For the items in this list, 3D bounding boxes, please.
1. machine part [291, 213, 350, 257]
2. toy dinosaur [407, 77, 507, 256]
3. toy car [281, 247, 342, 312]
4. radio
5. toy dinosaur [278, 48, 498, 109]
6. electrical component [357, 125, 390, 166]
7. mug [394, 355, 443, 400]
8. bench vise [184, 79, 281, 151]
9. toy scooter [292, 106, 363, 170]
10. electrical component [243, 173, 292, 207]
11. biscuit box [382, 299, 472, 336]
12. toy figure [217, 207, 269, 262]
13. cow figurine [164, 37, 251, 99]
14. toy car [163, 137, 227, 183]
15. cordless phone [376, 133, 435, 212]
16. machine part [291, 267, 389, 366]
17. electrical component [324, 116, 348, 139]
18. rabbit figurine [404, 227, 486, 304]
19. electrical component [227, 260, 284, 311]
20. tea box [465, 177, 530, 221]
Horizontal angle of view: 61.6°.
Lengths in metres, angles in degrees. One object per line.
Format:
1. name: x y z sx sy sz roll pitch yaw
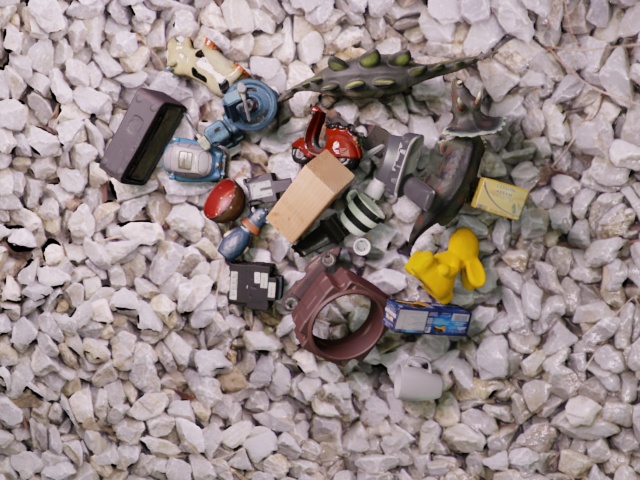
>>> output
1. machine part: -0.003 -0.004 1.288 0.139 0.039 0.084 -29 120 12
2. toy dinosaur: 0.284 -0.137 1.164 0.131 0.192 0.404 18 97 7
3. toy car: -0.022 0.089 1.284 0.053 0.089 0.202 40 100 6
4. radio: -0.423 -0.244 1.282 0.073 0.131 0.229 32 100 6
5. toy dinosaur: 0.130 -0.352 1.159 0.472 0.198 0.105 -9 98 11
6. electrical component: 0.133 -0.222 1.249 0.102 0.045 0.078 40 102 2
7. mug: 0.239 0.332 1.286 0.107 0.081 0.109 9 92 -4
8. bench vise: -0.189 -0.287 1.200 0.224 0.240 0.128 -23 89 -6
9. toy scooter: 0.018 -0.233 1.220 0.184 0.075 0.135 12 100 29
10. electrical component: -0.121 -0.126 1.295 0.119 0.048 0.074 -14 95 9
11. biscuit box: 0.246 0.178 1.228 0.202 0.063 0.059 7 101 -23
12. toy figure: -0.184 -0.018 1.304 0.154 0.058 0.064 -48 128 -7
13. cow figurine: -0.278 -0.407 1.270 0.195 0.085 0.127 39 94 1
14. toy car: -0.311 -0.187 1.288 0.162 0.103 0.109 11 99 9
15. cordless phone: 0.205 -0.148 1.156 0.089 0.184 0.146 9 111 -21
16. machine part: 0.053 0.180 1.245 0.201 0.087 0.201 31 101 -28
17. electrical component: 0.039 -0.254 1.268 0.094 0.021 0.063 30 99 10
18. rabbit figurine: 0.304 0.052 1.225 0.162 0.122 0.173 41 81 8
19. electrical component: -0.157 0.111 1.323 0.134 0.058 0.114 7 100 7
20. tea box: 0.380 -0.093 1.166 0.098 0.169 0.068 18 100 4
